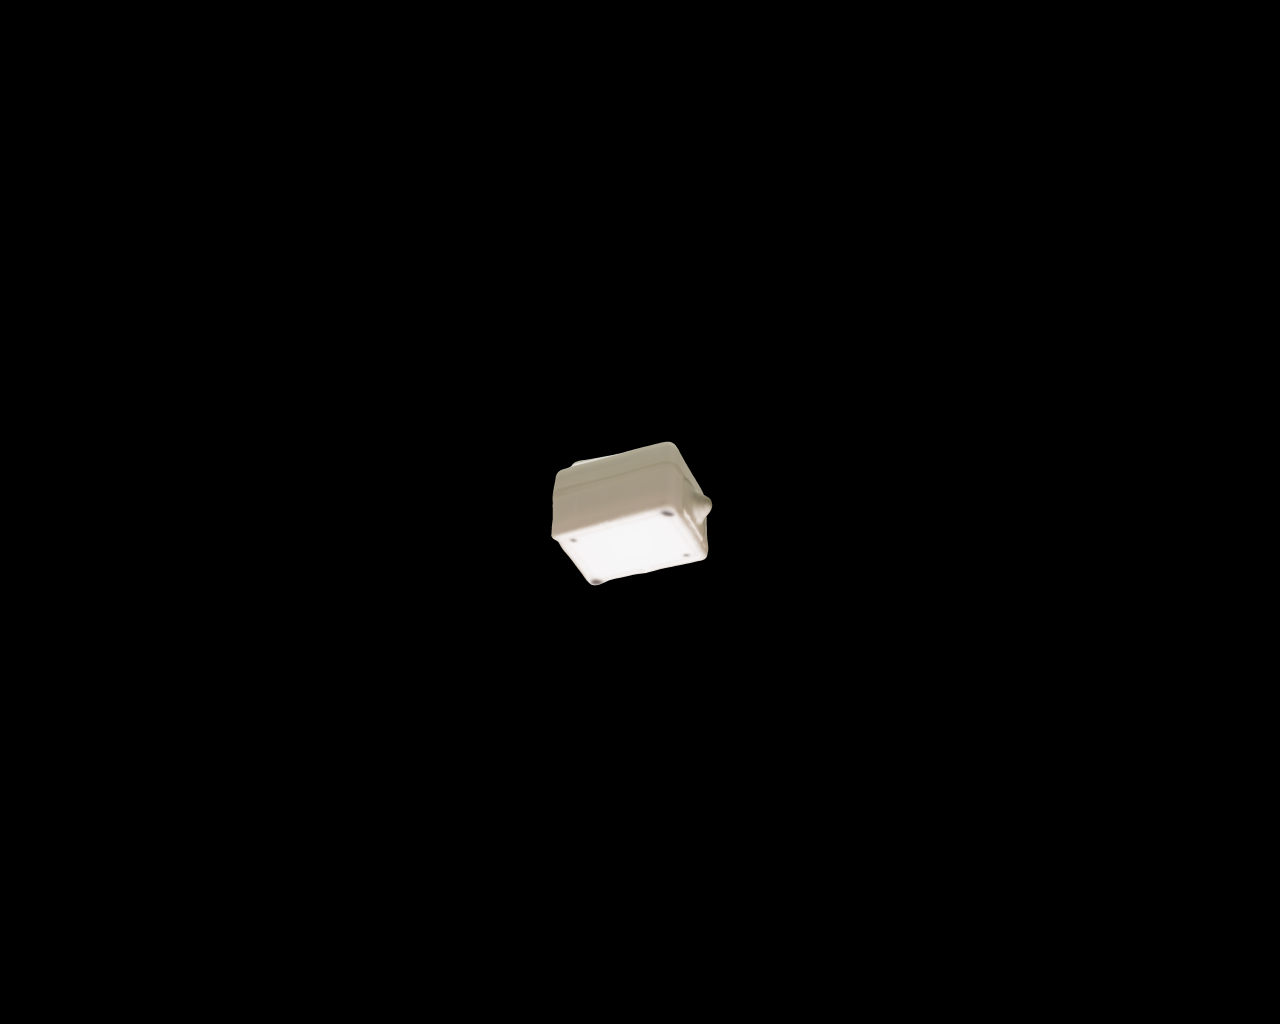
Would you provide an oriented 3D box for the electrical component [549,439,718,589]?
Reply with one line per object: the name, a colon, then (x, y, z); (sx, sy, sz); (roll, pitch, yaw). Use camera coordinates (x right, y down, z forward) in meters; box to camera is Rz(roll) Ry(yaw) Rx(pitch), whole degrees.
electrical component: (0.001, -0.003, 0.650); (0.096, 0.061, 0.061); (-14, -40, 17)
